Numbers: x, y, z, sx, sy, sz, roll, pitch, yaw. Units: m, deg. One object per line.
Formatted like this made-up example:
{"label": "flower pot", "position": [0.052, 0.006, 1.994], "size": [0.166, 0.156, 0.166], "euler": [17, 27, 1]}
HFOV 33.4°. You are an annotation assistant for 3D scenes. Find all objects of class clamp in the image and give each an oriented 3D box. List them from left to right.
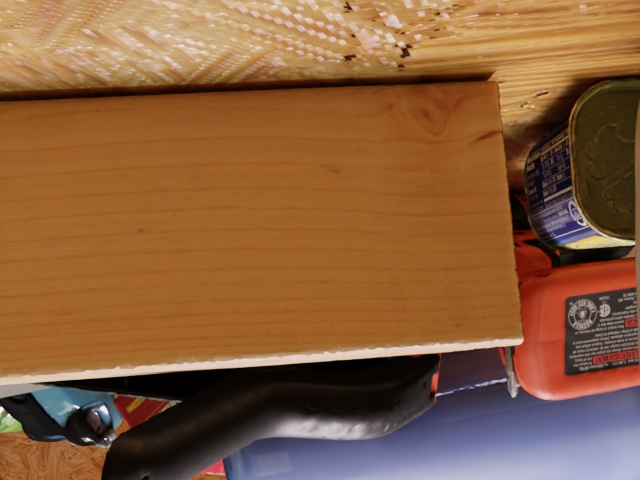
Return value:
{"label": "clamp", "position": [-0.038, 0.062, 0.474], "size": [0.209, 0.036, 0.165], "euler": [-1, -167, -39]}

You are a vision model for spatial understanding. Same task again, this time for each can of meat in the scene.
{"label": "can of meat", "position": [0.136, -0.026, 0.411], "size": [0.102, 0.057, 0.084], "euler": [-3, 175, -3]}

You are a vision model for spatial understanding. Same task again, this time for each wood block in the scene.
{"label": "wood block", "position": [-0.045, 0.001, 0.379], "size": [0.206, 0.091, 0.090], "euler": [-4, 173, -8]}

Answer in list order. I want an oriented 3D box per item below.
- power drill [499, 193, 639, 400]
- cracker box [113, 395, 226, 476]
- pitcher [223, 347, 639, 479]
{"label": "power drill", "position": [0.118, 0.016, 0.532], "size": [0.184, 0.057, 0.188], "euler": [-9, -167, -16]}
{"label": "cracker box", "position": [-0.029, 0.105, 0.813], "size": [0.164, 0.072, 0.213], "euler": [-45, 153, 7]}
{"label": "pitcher", "position": [0.064, 0.093, 0.611], "size": [0.242, 0.149, 0.145], "euler": [-9, -152, -8]}
